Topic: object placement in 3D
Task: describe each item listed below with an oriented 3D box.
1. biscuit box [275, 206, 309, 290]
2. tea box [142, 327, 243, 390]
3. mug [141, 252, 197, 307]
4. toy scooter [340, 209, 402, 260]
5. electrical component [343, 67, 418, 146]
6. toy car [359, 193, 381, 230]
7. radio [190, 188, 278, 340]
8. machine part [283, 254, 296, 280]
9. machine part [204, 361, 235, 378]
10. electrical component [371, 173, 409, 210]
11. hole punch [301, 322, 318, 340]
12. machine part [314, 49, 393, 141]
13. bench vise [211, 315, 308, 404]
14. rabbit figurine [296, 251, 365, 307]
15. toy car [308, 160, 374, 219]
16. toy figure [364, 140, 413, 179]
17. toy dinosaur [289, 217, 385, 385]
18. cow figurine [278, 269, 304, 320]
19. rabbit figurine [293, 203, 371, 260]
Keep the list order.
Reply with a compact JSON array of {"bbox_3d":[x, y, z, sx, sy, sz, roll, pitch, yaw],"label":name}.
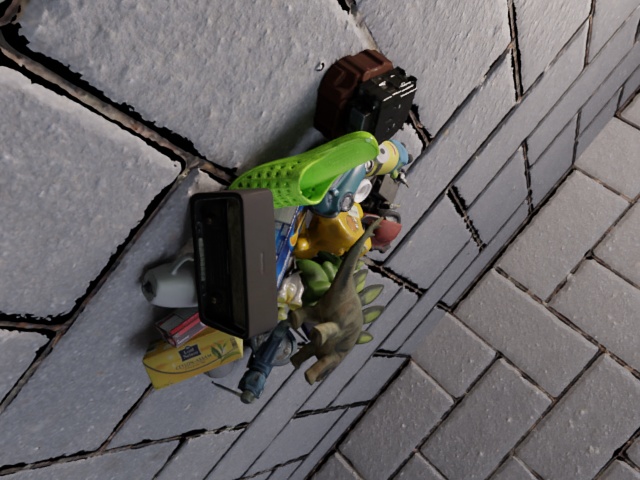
[{"bbox_3d":[-0.080,0.001,0.977,0.062,0.059,0.202,79,27,-59],"label":"biscuit box"},{"bbox_3d":[-0.234,0.204,1.005,0.170,0.068,0.098,-20,-167,-3],"label":"tea box"},{"bbox_3d":[-0.237,0.068,0.905,0.107,0.081,0.109,-5,138,-48],"label":"mug"},{"bbox_3d":[0.102,-0.013,1.232,0.184,0.075,0.135,11,87,-25],"label":"toy scooter"},{"bbox_3d":[0.101,-0.222,0.932,0.134,0.058,0.114,-35,152,-30],"label":"electrical component"},{"bbox_3d":[0.087,-0.029,1.316,0.202,0.053,0.089,-53,158,5],"label":"toy car"},{"bbox_3d":[-0.138,0.032,0.860,0.073,0.131,0.229,-12,105,-50],"label":"radio"},{"bbox_3d":[-0.112,0.030,1.039,0.139,0.039,0.084,25,102,-25],"label":"machine part"},{"bbox_3d":[-0.228,0.229,1.148,0.079,0.079,0.243,-36,151,-24],"label":"machine part"},{"bbox_3d":[0.167,-0.120,1.270,0.078,0.045,0.102,41,69,-42],"label":"electrical component"},{"bbox_3d":[-0.010,0.179,1.369,0.116,0.142,0.092,-33,149,-5],"label":"hole punch"},{"bbox_3d":[0.067,-0.252,0.968,0.179,0.056,0.179,-38,154,-23],"label":"machine part"},{"bbox_3d":[-0.125,0.268,1.277,0.224,0.129,0.240,-47,170,-46],"label":"bench vise"},{"bbox_3d":[0.015,0.087,1.246,0.170,0.159,0.121,-8,138,-28],"label":"rabbit figurine"},{"bbox_3d":[0.024,-0.128,1.023,0.161,0.109,0.102,-56,136,-8],"label":"toy car"},{"bbox_3d":[0.132,-0.174,1.151,0.180,0.082,0.089,-10,133,-56],"label":"toy figure"},{"bbox_3d":[0.039,0.155,1.127,0.198,0.105,0.470,-24,143,-33],"label":"toy dinosaur"},{"bbox_3d":[-0.093,0.123,1.185,0.167,0.068,0.098,-38,-148,51],"label":"cow figurine"},{"bbox_3d":[-0.002,-0.003,1.125,0.173,0.122,0.162,-26,163,37],"label":"rabbit figurine"}]
